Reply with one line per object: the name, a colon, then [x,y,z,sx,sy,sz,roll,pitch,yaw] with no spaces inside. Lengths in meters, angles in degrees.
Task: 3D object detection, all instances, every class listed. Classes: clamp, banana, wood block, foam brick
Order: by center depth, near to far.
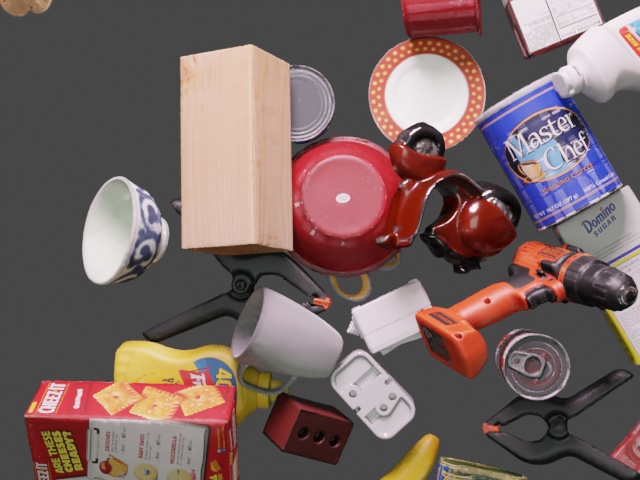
wood block: [-0.088,-0.091,1.137,0.091,0.090,0.206,-5,83,27]
clamp: [0.265,0.213,1.156,0.171,0.039,0.120,-13,65,12]
foam brick: [-0.013,0.206,1.163,0.078,0.051,0.053,21,94,-33]
banana: [0.050,0.281,1.181,0.198,0.037,0.069,-22,88,3]
clamp: [-0.090,0.041,1.197,0.210,0.036,0.164,5,89,6]

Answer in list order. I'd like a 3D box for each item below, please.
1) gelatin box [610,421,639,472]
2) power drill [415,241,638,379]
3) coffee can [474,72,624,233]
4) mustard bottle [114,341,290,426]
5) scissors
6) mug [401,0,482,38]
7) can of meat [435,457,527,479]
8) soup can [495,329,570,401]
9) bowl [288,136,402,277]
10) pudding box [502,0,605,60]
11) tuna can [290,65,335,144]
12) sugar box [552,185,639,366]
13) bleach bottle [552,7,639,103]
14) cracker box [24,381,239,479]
gelatin box: [0.369,0.243,1.162,0.089,0.030,0.073,40,92,4]
power drill: [0.206,0.069,1.087,0.187,0.185,0.057,-27,107,-15]
coffee can: [0.244,-0.093,1.142,0.103,0.103,0.140,-29,87,3]
mustard bottle: [-0.130,0.164,1.186,0.191,0.058,0.096,2,99,3]
scissors: [-0.008,0.001,1.201,0.202,0.016,0.096,21,88,4]
mug: [0.133,-0.274,1.167,0.081,0.093,0.117,-3,56,11]
can of meat: [0.170,0.289,1.163,0.102,0.057,0.084,12,87,4]
soup can: [0.225,0.131,1.139,0.068,0.102,0.068,0,89,4]
bowl: [0.026,-0.042,1.169,0.162,0.055,0.162,0,80,1]
pudding box: [0.251,-0.268,1.178,0.090,0.039,0.113,-21,89,3]
tuna can: [-0.025,-0.151,1.197,0.086,0.033,0.086,0,89,5]
sugar box: [0.338,0.039,1.162,0.093,0.048,0.176,-29,83,3]
bleach bottle: [0.359,-0.199,1.118,0.250,0.068,0.102,-24,86,-15]
cracker box: [-0.195,0.236,1.154,0.214,0.072,0.164,1,119,4]
